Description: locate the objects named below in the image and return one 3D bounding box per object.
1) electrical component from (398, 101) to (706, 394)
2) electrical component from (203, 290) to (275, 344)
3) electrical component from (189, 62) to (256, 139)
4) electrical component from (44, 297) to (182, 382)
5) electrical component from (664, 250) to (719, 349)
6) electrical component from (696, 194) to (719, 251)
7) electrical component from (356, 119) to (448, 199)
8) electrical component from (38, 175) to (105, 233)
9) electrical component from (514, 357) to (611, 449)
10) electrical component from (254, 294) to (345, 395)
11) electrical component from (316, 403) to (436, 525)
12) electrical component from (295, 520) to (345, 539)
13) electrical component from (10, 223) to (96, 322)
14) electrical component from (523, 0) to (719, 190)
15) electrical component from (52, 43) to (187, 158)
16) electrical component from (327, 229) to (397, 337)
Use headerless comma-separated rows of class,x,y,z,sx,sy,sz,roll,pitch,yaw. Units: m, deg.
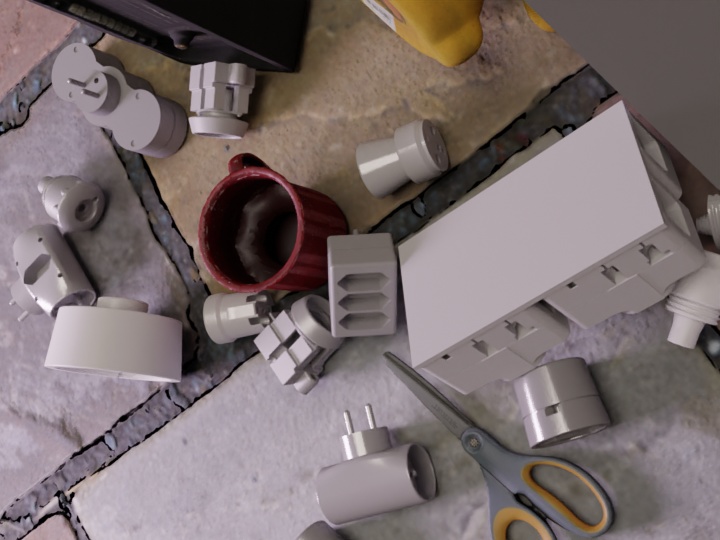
electrical component,0.119,-0.008,0.697,0.186,0.060,0.105,-33,42,29
electrical component,-0.095,0.035,0.852,0.046,0.040,0.040,-11,79,20
electrical component,-0.113,-0.136,0.872,0.066,0.048,0.055,6,92,55
electrical component,-0.195,0.054,0.868,0.108,0.108,0.060,1,79,28
electrical component,0.214,0.018,0.684,0.043,0.043,0.062,21,96,28
electrical component,0.251,-0.033,0.669,0.081,0.043,0.043,-7,82,28
electrical component,0.031,-0.082,0.792,0.055,0.045,0.045,-20,76,25
electrical component,-0.260,-0.064,0.948,0.062,0.048,0.048,30,99,34
electrical component,0.133,0.088,0.715,0.055,0.055,0.047,-24,70,24
electrical component,-0.042,0.052,0.818,0.055,0.048,0.066,-47,66,24
electrical component,0.007,0.138,0.783,0.077,0.043,0.079,-20,76,25
electrical component,-0.018,0.219,0.790,0.078,0.040,0.040,38,103,26
electrical component,-0.281,0.013,0.952,0.079,0.043,0.077,-42,67,18
electrical component,0.191,-0.155,0.662,0.186,0.060,0.105,42,107,-8
electrical component,-0.217,-0.148,0.916,0.138,0.074,0.052,37,102,26
electrical component,0.000,0.000,0.792,0.047,0.076,0.065,-3,126,-3
